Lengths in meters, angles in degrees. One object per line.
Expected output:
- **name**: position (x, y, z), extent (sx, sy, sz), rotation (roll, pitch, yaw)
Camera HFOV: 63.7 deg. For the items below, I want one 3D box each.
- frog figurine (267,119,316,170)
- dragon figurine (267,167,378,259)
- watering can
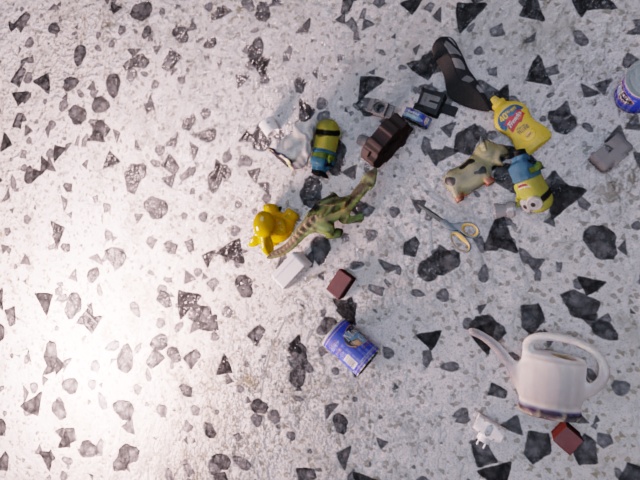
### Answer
- **frog figurine**: position (-0.066, -0.306, 1.625), extent (0.121, 0.160, 0.139), rotation (45, -7, -30)
- **dragon figurine**: position (0.005, -0.075, 1.489), extent (0.411, 0.123, 0.239), rotation (-34, -17, -6)
- **watering can**: position (0.560, 0.348, 1.347), extent (0.348, 0.225, 0.104), rotation (6, -2, 19)
